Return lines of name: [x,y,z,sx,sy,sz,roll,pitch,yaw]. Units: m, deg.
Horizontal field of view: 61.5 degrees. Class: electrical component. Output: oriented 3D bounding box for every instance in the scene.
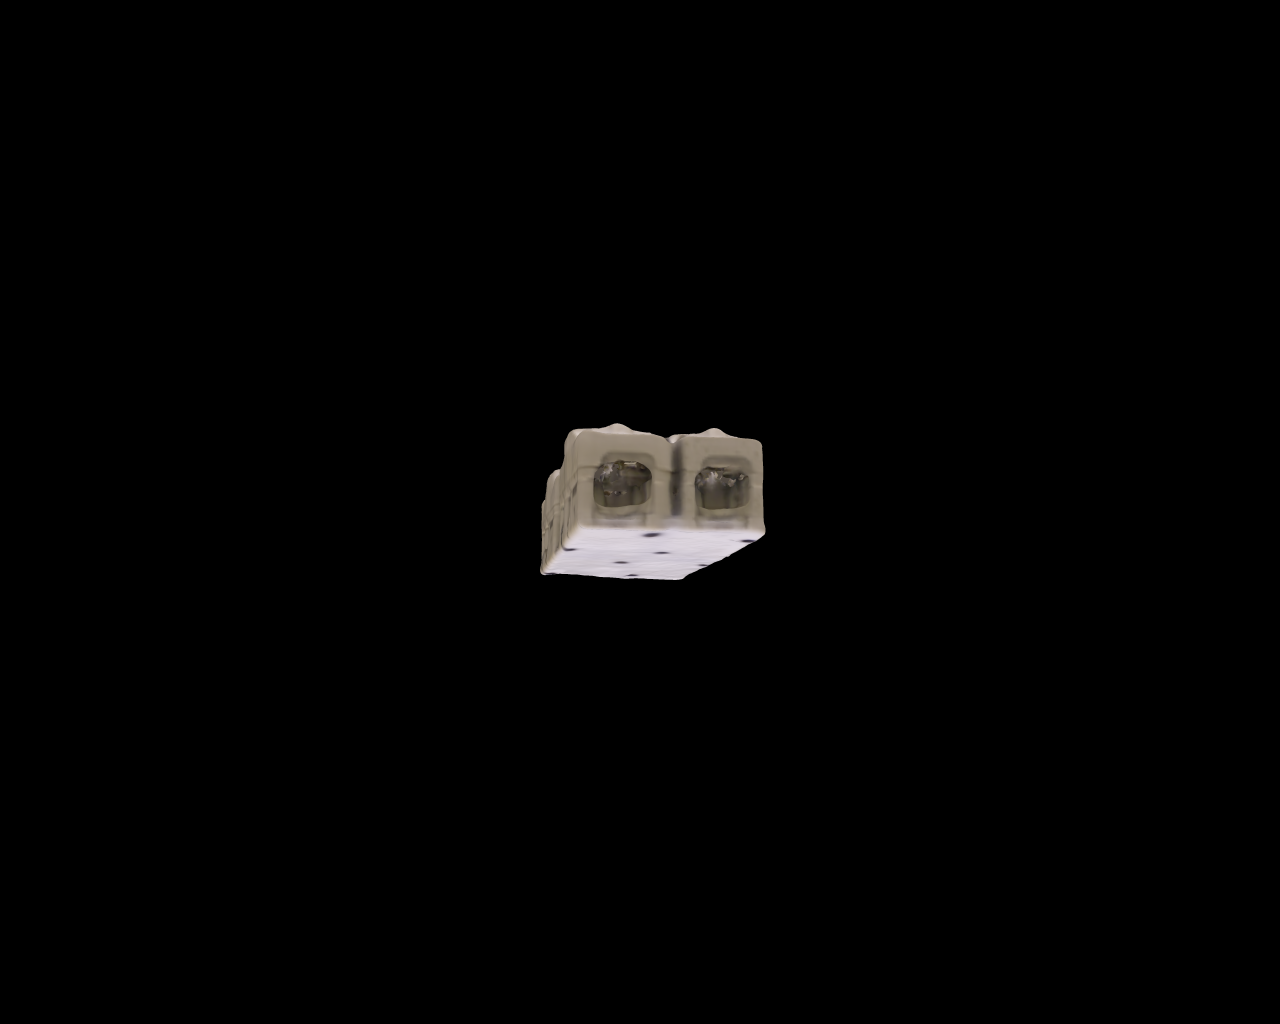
electrical component: [0.001,-0.003,0.650,0.105,0.060,0.186,2,-12,-11]
